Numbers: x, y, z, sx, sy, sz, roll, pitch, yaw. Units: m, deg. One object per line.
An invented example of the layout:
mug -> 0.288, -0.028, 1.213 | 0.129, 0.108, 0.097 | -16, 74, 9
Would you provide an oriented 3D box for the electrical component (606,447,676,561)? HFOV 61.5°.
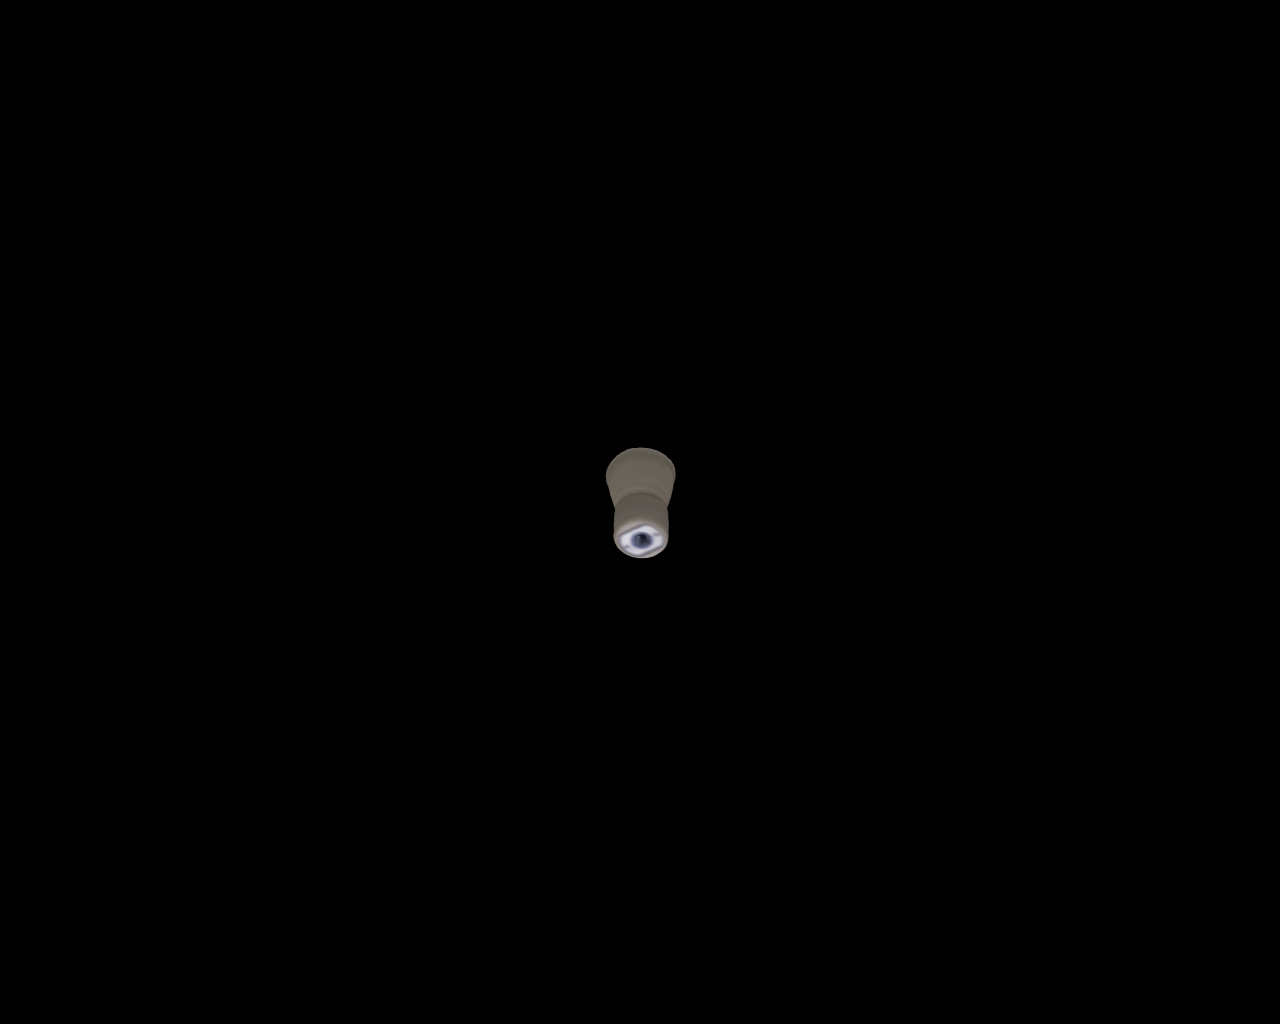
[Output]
electrical component -> 0.001, -0.003, 0.650 | 0.044, 0.044, 0.065 | 0, 42, 0
